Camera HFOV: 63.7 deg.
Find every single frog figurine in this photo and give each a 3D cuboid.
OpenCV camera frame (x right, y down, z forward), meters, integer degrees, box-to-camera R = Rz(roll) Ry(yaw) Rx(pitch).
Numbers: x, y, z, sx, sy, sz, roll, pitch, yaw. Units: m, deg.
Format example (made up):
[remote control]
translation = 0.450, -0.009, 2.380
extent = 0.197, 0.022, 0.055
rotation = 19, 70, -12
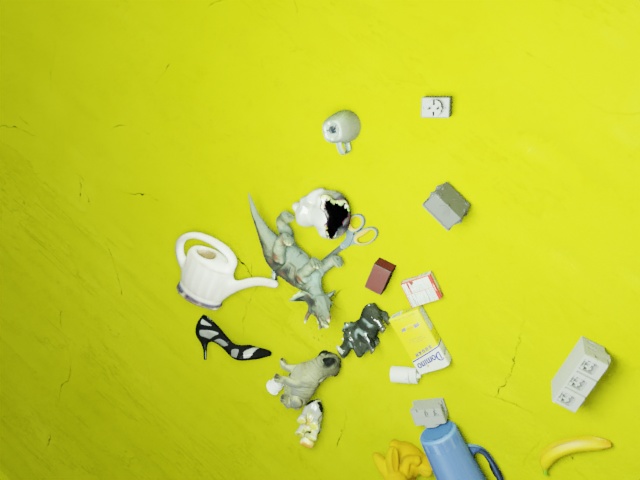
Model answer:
[frog figurine]
translation = 0.004, -0.069, 1.373
extent = 0.159, 0.124, 0.136
rotation = 5, 124, 60

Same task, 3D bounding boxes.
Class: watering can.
[watering can]
translation = -0.301, 0.117, 1.540
extent = 0.349, 0.105, 0.220
rotation = 30, 116, 13
